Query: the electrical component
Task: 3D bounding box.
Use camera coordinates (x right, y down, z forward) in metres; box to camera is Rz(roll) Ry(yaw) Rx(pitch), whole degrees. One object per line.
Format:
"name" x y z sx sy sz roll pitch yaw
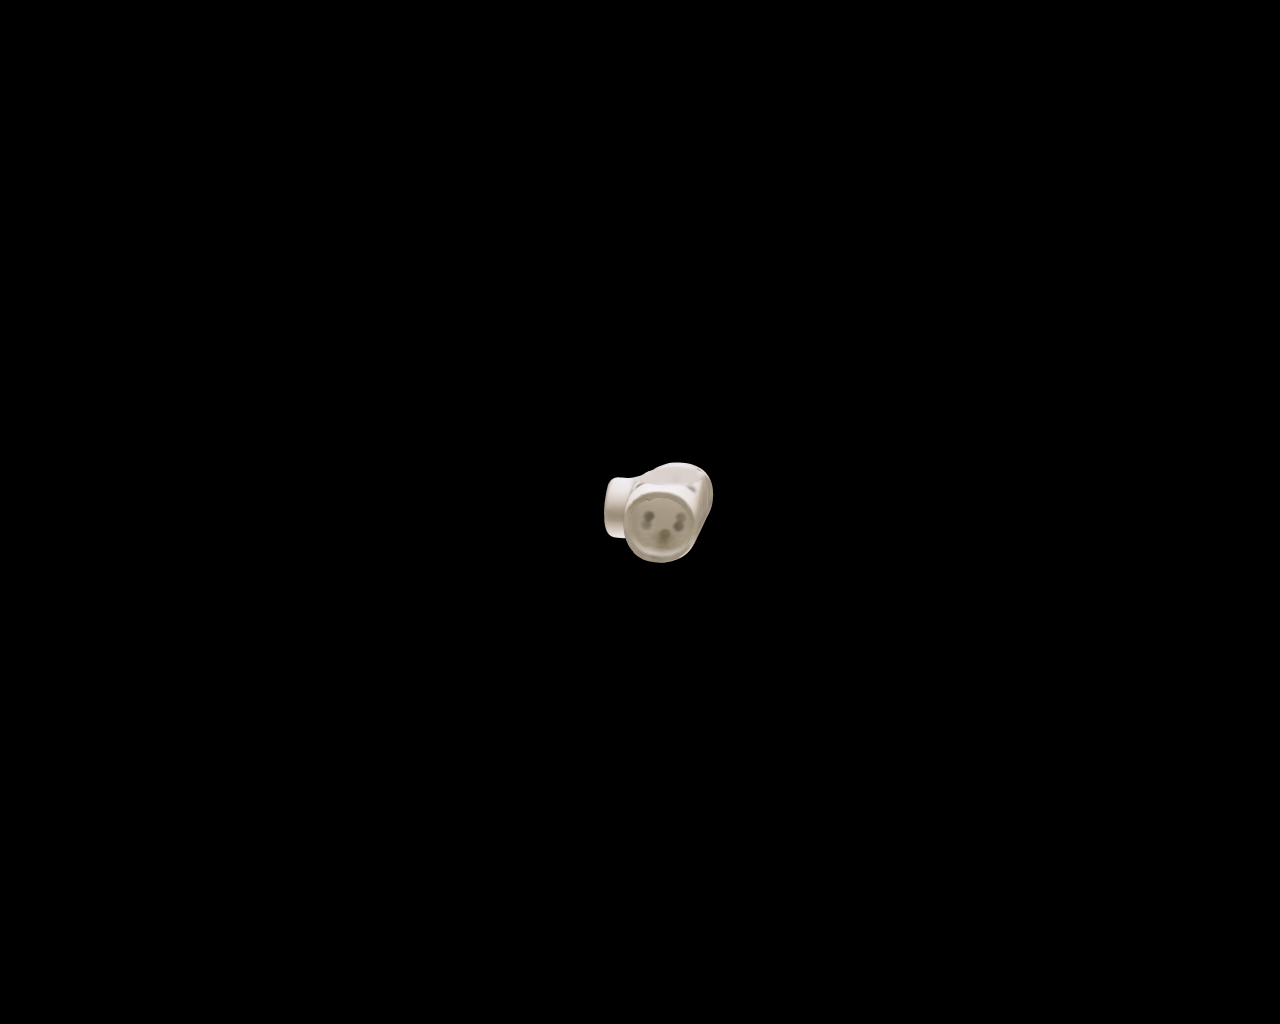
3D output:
"electrical component" 0.001 -0.003 0.650 0.079 0.044 0.077 3 16 11
